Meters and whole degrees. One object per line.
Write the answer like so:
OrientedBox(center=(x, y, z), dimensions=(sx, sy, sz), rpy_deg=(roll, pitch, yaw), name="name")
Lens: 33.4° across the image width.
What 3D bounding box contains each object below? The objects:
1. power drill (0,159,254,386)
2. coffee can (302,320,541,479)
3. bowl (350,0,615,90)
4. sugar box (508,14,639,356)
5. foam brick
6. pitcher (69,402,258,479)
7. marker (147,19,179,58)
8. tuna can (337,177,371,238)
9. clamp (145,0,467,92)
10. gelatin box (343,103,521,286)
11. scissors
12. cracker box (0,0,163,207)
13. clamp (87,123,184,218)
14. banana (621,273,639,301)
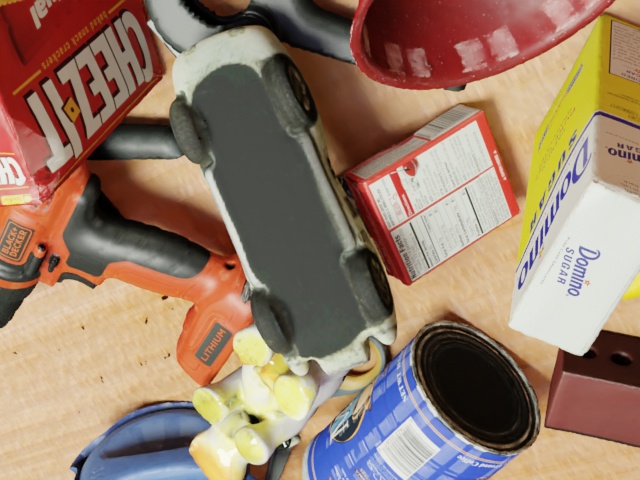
OrientedBox(center=(-0.143, 0.030, 0.720), dimensions=(0.187, 0.057, 0.185), rpy_deg=(25, 133, -13), name="power drill")
OrientedBox(center=(0.066, 0.136, 0.728), dimensions=(0.102, 0.102, 0.140), rpy_deg=(34, 127, -6), name="coffee can")
OrientedBox(center=(0.082, -0.143, 0.530), dimensions=(0.162, 0.161, 0.055), rpy_deg=(-35, 65, 34), name="bowl")
OrientedBox(center=(0.138, -0.035, 0.541), dimensions=(0.048, 0.176, 0.093), rpy_deg=(23, 128, 2), name="sugar box")
OrientedBox(center=(0.190, 0.095, 0.691), dimensions=(0.078, 0.053, 0.051), rpy_deg=(11, 126, 10), name="foam brick")
OrientedBox(center=(-0.094, 0.260, 0.852), dimensions=(0.144, 0.149, 0.243), rpy_deg=(-21, 127, -15), name="pitcher")
OrientedBox(center=(-0.061, -0.093, 0.665), dimensions=(0.020, 0.020, 0.121), rpy_deg=(-28, 111, 32), name="marker")
OrientedBox(center=(-0.004, 0.001, 0.669), dimensions=(0.033, 0.086, 0.086), rpy_deg=(45, 125, -12), name="tuna can")
OrientedBox(center=(-0.041, -0.113, 0.625), dimensions=(0.210, 0.036, 0.165), rpy_deg=(44, 112, -12), name="clamp")
OrientedBox(center=(0.067, -0.027, 0.632), dimensions=(0.089, 0.030, 0.073), rpy_deg=(-32, 116, -13), name="gelatin box")
OrientedBox(center=(0.001, 0.126, 0.797), dimensions=(0.096, 0.016, 0.202), rpy_deg=(9, 125, 13), name="scissors")
OrientedBox(center=(-0.169, -0.148, 0.573), dimensions=(0.072, 0.164, 0.213), rpy_deg=(-1, 123, 21), name="cracker box")
OrientedBox(center=(-0.177, -0.050, 0.722), dimensions=(0.171, 0.039, 0.120), rpy_deg=(21, 123, 2), name="clamp")
OrientedBox(center=(0.213, -0.033, 0.608), dimensions=(0.070, 0.037, 0.198), rpy_deg=(27, 128, 22), name="banana")
